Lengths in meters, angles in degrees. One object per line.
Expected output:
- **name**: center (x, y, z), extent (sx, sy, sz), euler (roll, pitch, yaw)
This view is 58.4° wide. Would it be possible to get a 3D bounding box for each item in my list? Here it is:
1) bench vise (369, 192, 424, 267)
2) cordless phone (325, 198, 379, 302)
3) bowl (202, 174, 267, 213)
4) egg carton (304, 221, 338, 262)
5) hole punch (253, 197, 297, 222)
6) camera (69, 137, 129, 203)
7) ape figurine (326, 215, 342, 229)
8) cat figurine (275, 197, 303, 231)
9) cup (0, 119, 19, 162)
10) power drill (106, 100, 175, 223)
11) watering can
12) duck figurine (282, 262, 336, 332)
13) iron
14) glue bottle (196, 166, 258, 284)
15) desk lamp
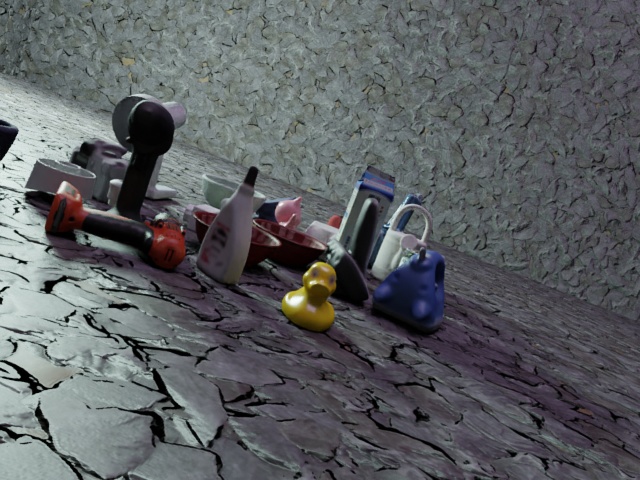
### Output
- **bench vise**: center (0.205, -0.023, 1.490), extent (0.121, 0.220, 0.208), euler (24, 9, 18)
- **cordless phone**: center (0.066, 0.009, 1.051), extent (0.094, 0.185, 0.147), euler (19, 8, -14)
- **bowl**: center (-0.223, -0.102, 1.428), extent (0.167, 0.075, 0.167), euler (21, 8, -3)
- **egg carton**: center (0.012, 0.005, 1.349), extent (0.107, 0.069, 0.150), euler (21, 8, -1)
- **hole punch**: center (-0.120, -0.085, 1.521), extent (0.101, 0.091, 0.109), euler (22, 8, 4)
- **camera**: center (-0.392, -0.133, 1.108), extent (0.142, 0.101, 0.137), euler (26, 10, 32)
- **ape figurine**: center (0.032, -0.018, 1.471), extent (0.077, 0.092, 0.076), euler (27, 10, 34)
- **cat figurine**: center (-0.071, -0.045, 1.290), extent (0.067, 0.118, 0.127), euler (19, 8, -13)
- **cup**: center (-0.527, -0.144, 0.859), extent (0.118, 0.095, 0.091), euler (14, 11, -40)
- **power drill**: center (-0.276, -0.110, 0.875), extent (0.076, 0.208, 0.229), euler (19, 8, -14)
- **watering can**: center (0.201, 0.012, 1.340), extent (0.101, 0.194, 0.172), euler (18, 9, -18)
- **duck figurine**: center (-0.006, 0.072, 0.806), extent (0.077, 0.086, 0.104), euler (20, 8, -6)
- **iron**: center (0.194, 0.080, 1.065), extent (0.118, 0.141, 0.259), euler (25, 9, 23)
- **glue bottle**: center (-0.126, -0.027, 0.839), extent (0.077, 0.173, 0.037), euler (27, 10, 36)
- **desk lamp**: center (-0.365, -0.202, 1.234), extent (0.118, 0.213, 0.203), euler (22, 8, 6)
